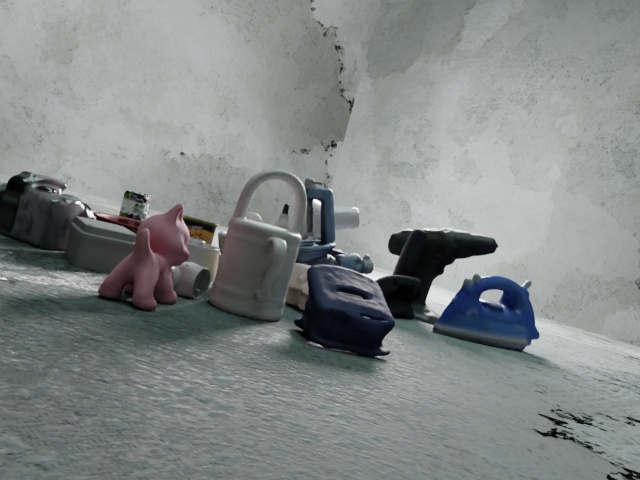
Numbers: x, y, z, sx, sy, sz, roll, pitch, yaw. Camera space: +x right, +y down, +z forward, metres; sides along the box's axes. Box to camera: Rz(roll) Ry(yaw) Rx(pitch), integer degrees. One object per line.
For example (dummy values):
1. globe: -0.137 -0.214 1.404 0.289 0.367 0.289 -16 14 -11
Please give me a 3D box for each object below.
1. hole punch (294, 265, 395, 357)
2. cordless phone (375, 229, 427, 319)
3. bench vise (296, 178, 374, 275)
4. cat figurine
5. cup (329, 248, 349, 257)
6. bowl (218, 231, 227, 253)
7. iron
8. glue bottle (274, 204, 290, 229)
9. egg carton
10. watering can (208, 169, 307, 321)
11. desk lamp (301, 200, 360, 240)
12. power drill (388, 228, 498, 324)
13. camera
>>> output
1. hole punch: 0.035 0.085 0.706 0.109 0.091 0.101 15 1 -21
2. cordless phone: 0.157 0.060 1.167 0.093 0.185 0.148 16 1 32
3. bench vise: 0.004 0.002 1.105 0.208 0.220 0.121 14 1 -33
4. cat figurine: -0.189 0.011 0.659 0.067 0.118 0.128 15 1 2
5. cup: 0.013 0.063 1.413 0.117 0.095 0.092 15 1 16
6. bowl: -0.137 0.037 1.185 0.167 0.075 0.167 15 1 0
7. iron: 0.334 0.131 1.141 0.259 0.141 0.118 14 1 -35
8. glue bottle: -0.106 -0.011 1.503 0.078 0.173 0.037 15 1 -20
9. egg carton: 0.006 0.084 0.916 0.108 0.069 0.149 14 1 -36
10. watering can: -0.080 -0.001 0.766 0.101 0.194 0.172 14 2 -45
11. desk lamp: 0.015 0.000 1.554 0.203 0.213 0.118 15 1 -12
12. power drill: 0.248 0.071 1.239 0.228 0.208 0.076 16 1 24
13. camera: -0.413 -0.045 0.898 0.142 0.101 0.137 16 1 26
